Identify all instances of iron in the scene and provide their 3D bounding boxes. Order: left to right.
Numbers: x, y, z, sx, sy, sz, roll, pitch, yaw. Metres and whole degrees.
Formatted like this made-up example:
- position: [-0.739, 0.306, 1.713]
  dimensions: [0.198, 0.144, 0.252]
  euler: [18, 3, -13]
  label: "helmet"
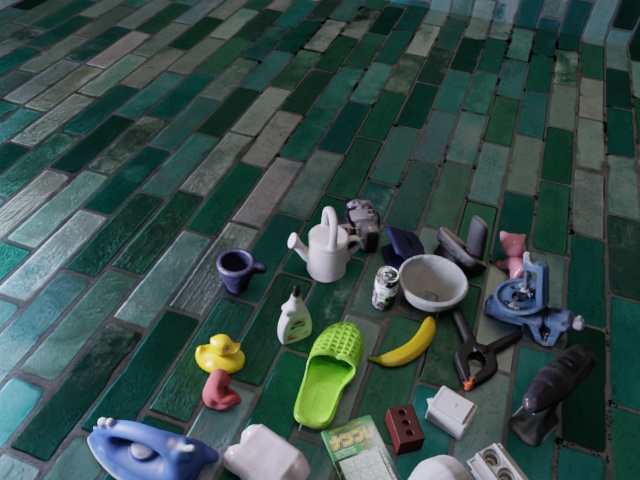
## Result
- position: [-0.320, 0.370, 1.028]
  dimensions: [0.258, 0.141, 0.119]
  euler: [14, 45, 11]
  label: "iron"

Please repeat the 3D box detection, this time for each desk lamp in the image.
- position: [0.136, 0.456, 0.919]
  dimensions: [0.204, 0.214, 0.117]
  euler: [-17, 47, -20]
  label: "desk lamp"

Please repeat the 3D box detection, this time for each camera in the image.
- position: [0.083, -0.045, 1.519]
  dimensions: [0.137, 0.101, 0.143]
  euler: [-5, 44, -9]
  label: "camera"

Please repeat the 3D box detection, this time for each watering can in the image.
- position: [0.013, 0.007, 1.393]
  dimensions: [0.173, 0.194, 0.100]
  euler: [-22, 49, -24]
  label: "watering can"

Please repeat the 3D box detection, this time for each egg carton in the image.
- position: [-0.097, 0.412, 1.053]
  dimensions: [0.150, 0.069, 0.107]
  euler: [27, 48, 22]
  label: "egg carton"

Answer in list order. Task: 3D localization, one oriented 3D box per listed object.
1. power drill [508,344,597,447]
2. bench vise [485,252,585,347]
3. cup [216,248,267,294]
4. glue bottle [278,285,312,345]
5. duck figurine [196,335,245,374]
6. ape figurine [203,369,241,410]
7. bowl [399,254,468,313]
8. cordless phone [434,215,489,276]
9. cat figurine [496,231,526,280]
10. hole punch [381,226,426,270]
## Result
- position: [0.438, 0.304, 1.102]
  dimensions: [0.230, 0.208, 0.075]
  euler: [-31, 54, -31]
  label: "power drill"
- position: [0.494, 0.123, 1.287]
  dimensions: [0.207, 0.220, 0.121]
  euler: [11, 44, 8]
  label: "bench vise"
- position: [-0.185, 0.083, 1.371]
  dimensions: [0.117, 0.095, 0.091]
  euler: [5, 44, 2]
  label: "cup"
- position: [-0.054, 0.157, 1.246]
  dimensions: [0.078, 0.173, 0.037]
  euler: [-20, 48, -22]
  label: "glue bottle"
- position: [-0.213, 0.235, 1.217]
  dimensions: [0.104, 0.086, 0.077]
  euler: [6, 44, 3]
  label: "duck figurine"
- position: [-0.200, 0.294, 1.152]
  dimensions: [0.076, 0.092, 0.077]
  euler: [-7, 45, -11]
  label: "ape figurine"
- position: [0.267, 0.117, 1.382]
  dimensions: [0.167, 0.075, 0.167]
  euler: [2, 44, -2]
  label: "bowl"
- position: [0.365, -0.008, 1.440]
  dimensions: [0.094, 0.185, 0.147]
  euler: [-22, 49, -24]
  label: "cordless phone"
- position: [0.496, 0.039, 1.449]
  dimensions: [0.067, 0.118, 0.127]
  euler: [-5, 44, -9]
  label: "cat figurine"
- position: [0.218, 0.017, 1.471]
  dimensions: [0.101, 0.091, 0.108]
  euler: [-8, 45, -11]
  label: "hole punch"
